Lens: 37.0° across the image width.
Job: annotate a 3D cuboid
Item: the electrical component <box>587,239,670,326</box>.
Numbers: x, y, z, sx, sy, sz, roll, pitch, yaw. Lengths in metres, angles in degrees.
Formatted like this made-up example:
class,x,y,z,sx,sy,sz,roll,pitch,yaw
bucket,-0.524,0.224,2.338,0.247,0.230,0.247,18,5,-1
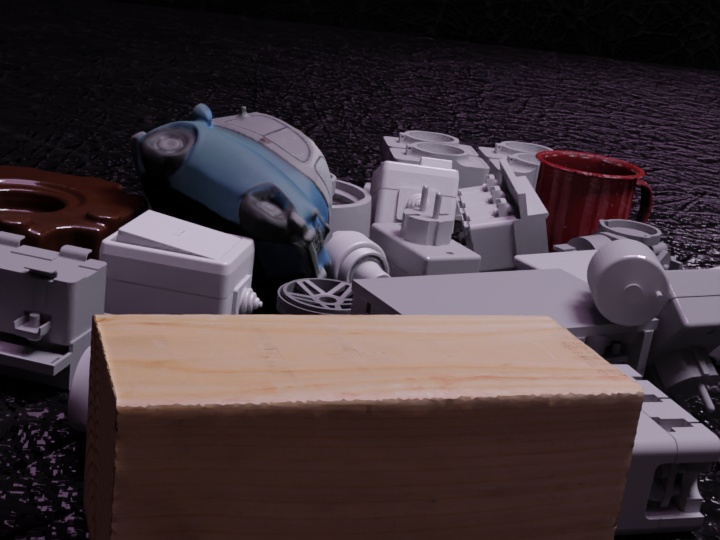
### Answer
class,x,y,z,sx,sy,sz,roll,pitch,yaw
electrical component,0.146,0.002,0.597,0.040,0.040,0.078,9,18,3

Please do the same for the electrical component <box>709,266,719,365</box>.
class,x,y,z,sx,sy,sz,roll,pitch,yaw
electrical component,0.302,0.047,0.695,0.089,0.061,0.150,-9,24,-42

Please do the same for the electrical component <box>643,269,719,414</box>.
class,x,y,z,sx,sy,sz,roll,pitch,yaw
electrical component,0.183,0.053,0.626,0.047,0.083,0.075,-2,58,-27

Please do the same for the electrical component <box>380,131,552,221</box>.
class,x,y,z,sx,sy,sz,roll,pitch,yaw
electrical component,0.116,-0.088,1.040,0.186,0.060,0.105,5,18,-7

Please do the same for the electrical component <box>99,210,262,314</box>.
class,x,y,z,sx,sy,sz,roll,pitch,yaw
electrical component,-0.106,0.004,0.660,0.096,0.061,0.061,10,18,7

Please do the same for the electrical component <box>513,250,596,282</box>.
class,x,y,z,sx,sy,sz,roll,pitch,yaw
electrical component,0.160,0.024,0.729,0.100,0.048,0.100,-4,21,-33

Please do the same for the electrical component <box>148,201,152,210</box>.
class,x,y,z,sx,sy,sz,roll,pitch,yaw
electrical component,-0.132,-0.060,0.859,0.059,0.053,0.095,9,18,5

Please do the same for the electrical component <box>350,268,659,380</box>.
class,x,y,z,sx,sy,sz,roll,pitch,yaw
electrical component,0.077,0.045,0.606,0.150,0.061,0.089,-3,21,-30

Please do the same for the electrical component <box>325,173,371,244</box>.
class,x,y,z,sx,sy,sz,roll,pitch,yaw
electrical component,-0.042,-0.046,0.842,0.108,0.060,0.108,7,18,-2

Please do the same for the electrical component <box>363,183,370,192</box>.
class,x,y,z,sx,sy,sz,roll,pitch,yaw
electrical component,0.034,-0.064,0.957,0.062,0.043,0.043,12,18,17

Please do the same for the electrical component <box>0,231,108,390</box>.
class,x,y,z,sx,sy,sz,roll,pitch,yaw
electrical component,-0.200,0.016,0.580,0.121,0.063,0.078,11,18,11

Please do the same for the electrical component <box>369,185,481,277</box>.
class,x,y,z,sx,sy,sz,roll,pitch,yaw
electrical component,0.047,-0.023,0.782,0.047,0.075,0.083,-2,20,-28

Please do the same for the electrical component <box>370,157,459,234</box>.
class,x,y,z,sx,sy,sz,roll,pitch,yaw
electrical component,0.042,-0.058,0.868,0.062,0.061,0.096,7,-2,-6

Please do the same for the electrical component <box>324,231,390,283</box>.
class,x,y,z,sx,sy,sz,roll,pitch,yaw
electrical component,0.000,0.000,0.746,0.043,0.043,0.062,-3,22,-29

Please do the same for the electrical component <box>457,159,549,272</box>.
class,x,y,z,sx,sy,sz,roll,pitch,yaw
electrical component,0.112,-0.036,0.857,0.063,0.078,0.121,-8,18,3

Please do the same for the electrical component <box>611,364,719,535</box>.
class,x,y,z,sx,sy,sz,roll,pitch,yaw
electrical component,0.121,0.085,0.522,0.056,0.050,0.089,2,19,-18

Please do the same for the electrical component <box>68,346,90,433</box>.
class,x,y,z,sx,sy,sz,roll,pitch,yaw
electrical component,-0.096,0.060,0.494,0.077,0.043,0.079,10,-7,8
